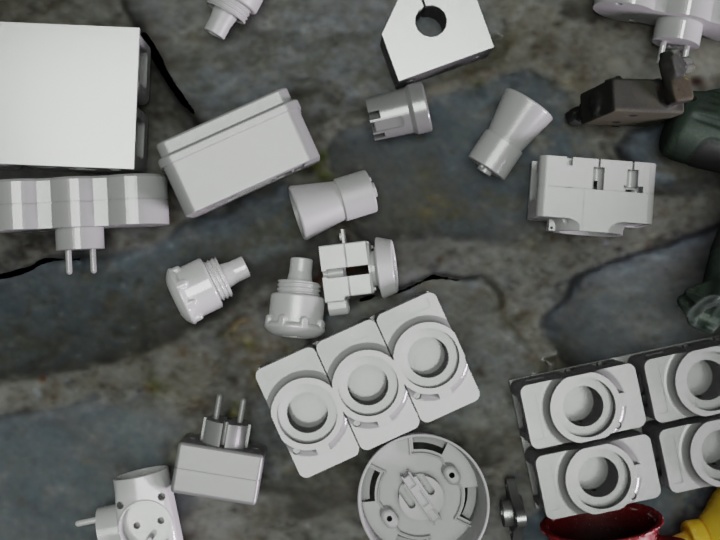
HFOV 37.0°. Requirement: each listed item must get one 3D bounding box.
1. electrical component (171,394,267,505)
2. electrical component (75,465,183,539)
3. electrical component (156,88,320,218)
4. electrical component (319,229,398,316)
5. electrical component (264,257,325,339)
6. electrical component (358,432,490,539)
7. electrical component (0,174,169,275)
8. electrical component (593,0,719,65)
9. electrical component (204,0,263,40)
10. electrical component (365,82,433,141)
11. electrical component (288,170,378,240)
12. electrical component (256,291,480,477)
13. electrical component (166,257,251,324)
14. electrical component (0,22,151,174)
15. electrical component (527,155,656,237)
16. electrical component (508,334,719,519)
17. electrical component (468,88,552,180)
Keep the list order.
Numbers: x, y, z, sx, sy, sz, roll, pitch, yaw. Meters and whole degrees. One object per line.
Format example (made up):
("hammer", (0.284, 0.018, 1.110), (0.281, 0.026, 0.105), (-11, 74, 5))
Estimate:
("electrical component", (-0.106, 0.135, 0.836), (0.066, 0.047, 0.076), (10, 90, -2))
("electrical component", (-0.180, 0.198, 0.835), (0.079, 0.044, 0.077), (-12, 90, -1))
("electrical component", (-0.092, -0.089, 0.823), (0.113, 0.078, 0.057), (-24, 93, -2))
("electrical component", (0.000, 0.000, 0.841), (0.055, 0.048, 0.066), (-7, 90, 6))
("electrical component", (-0.049, 0.022, 0.841), (0.048, 0.048, 0.062), (6, 83, -1))
("electrical component", (0.047, 0.175, 0.831), (0.099, 0.064, 0.099), (0, 90, -2))
("electrical component", (-0.217, -0.033, 0.832), (0.138, 0.052, 0.073), (-3, 90, -1))
("electrical component", (0.252, -0.195, 0.845), (0.138, 0.052, 0.073), (11, 89, -1))
("electrical component", (-0.100, -0.211, 0.841), (0.043, 0.043, 0.062), (28, 91, -1))
("electrical component", (0.031, -0.123, 0.846), (0.046, 0.040, 0.040), (-13, 90, 4))
("electrical component", (-0.019, -0.054, 0.844), (0.065, 0.044, 0.044), (-18, 90, -6))
("electrical component", (0.005, 0.087, 0.832), (0.150, 0.062, 0.089), (-24, 90, -2))
("electrical component", (-0.117, 0.010, 0.839), (0.062, 0.048, 0.048), (-25, 90, -8))
("electrical component", (-0.260, -0.131, 0.827), (0.186, 0.060, 0.105), (2, 90, -2))
("electrical component", (0.180, -0.056, 0.843), (0.089, 0.050, 0.055), (4, 89, -1))
("electrical component", (0.222, 0.120, 0.838), (0.186, 0.060, 0.105), (-12, 90, -2))
("electrical component", (0.116, -0.104, 0.848), (0.044, 0.044, 0.065), (34, 93, -1))
